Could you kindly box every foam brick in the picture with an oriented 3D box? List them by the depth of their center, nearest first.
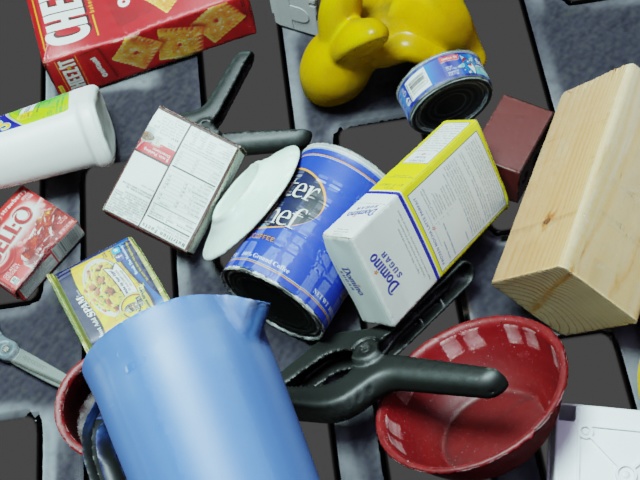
[{"bbox_3d":[0.175,-0.084,0.979,0.051,0.053,0.078,24,67,18],"label":"foam brick"}]

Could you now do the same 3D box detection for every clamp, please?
[{"bbox_3d":[0.049,0.104,0.866,0.210,0.036,0.164,-26,29,5],"label":"clamp"},{"bbox_3d":[-0.096,-0.094,1.023,0.171,0.039,0.120,-42,66,-7],"label":"clamp"}]

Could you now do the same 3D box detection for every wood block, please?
[{"bbox_3d":[0.235,-0.034,0.906,0.090,0.091,0.206,34,65,-19],"label":"wood block"}]

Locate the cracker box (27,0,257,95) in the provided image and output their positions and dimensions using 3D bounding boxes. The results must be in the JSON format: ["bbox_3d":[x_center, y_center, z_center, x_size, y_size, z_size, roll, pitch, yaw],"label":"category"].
[{"bbox_3d":[-0.192,-0.258,1.103,0.213,0.072,0.164,-19,61,-3],"label":"cracker box"}]

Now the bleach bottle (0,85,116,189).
[{"bbox_3d":[-0.323,-0.076,1.011,0.251,0.068,0.102,-17,25,-2],"label":"bleach bottle"}]

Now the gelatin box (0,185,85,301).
[{"bbox_3d":[-0.277,0.003,0.994,0.073,0.030,0.089,31,69,21],"label":"gelatin box"}]

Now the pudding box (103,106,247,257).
[{"bbox_3d":[-0.133,-0.054,0.980,0.090,0.039,0.113,27,88,5],"label":"pudding box"}]

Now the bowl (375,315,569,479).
[{"bbox_3d":[0.127,0.135,0.841,0.162,0.055,0.162,-23,31,15],"label":"bowl"}]

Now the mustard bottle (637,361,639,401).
[{"bbox_3d":[0.310,0.050,0.889,0.096,0.058,0.191,0,61,8],"label":"mustard bottle"}]

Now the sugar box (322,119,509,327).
[{"bbox_3d":[0.084,-0.017,0.903,0.176,0.093,0.048,-41,28,-28],"label":"sugar box"}]

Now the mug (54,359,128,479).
[{"bbox_3d":[-0.154,0.137,0.879,0.093,0.081,0.117,25,67,18],"label":"mug"}]

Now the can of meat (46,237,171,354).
[{"bbox_3d":[-0.180,0.056,0.940,0.084,0.057,0.102,-29,63,-12],"label":"can of meat"}]

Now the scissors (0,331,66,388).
[{"bbox_3d":[-0.280,0.081,0.961,0.202,0.016,0.096,10,63,11],"label":"scissors"}]

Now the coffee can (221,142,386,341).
[{"bbox_3d":[-0.006,0.001,0.924,0.103,0.103,0.140,26,67,18],"label":"coffee can"}]

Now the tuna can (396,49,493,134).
[{"bbox_3d":[0.117,-0.137,0.996,0.086,0.086,0.034,-19,63,-5],"label":"tuna can"}]

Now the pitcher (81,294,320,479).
[{"bbox_3d":[-0.069,0.172,0.717,0.144,0.149,0.243,-16,62,-18],"label":"pitcher"}]
